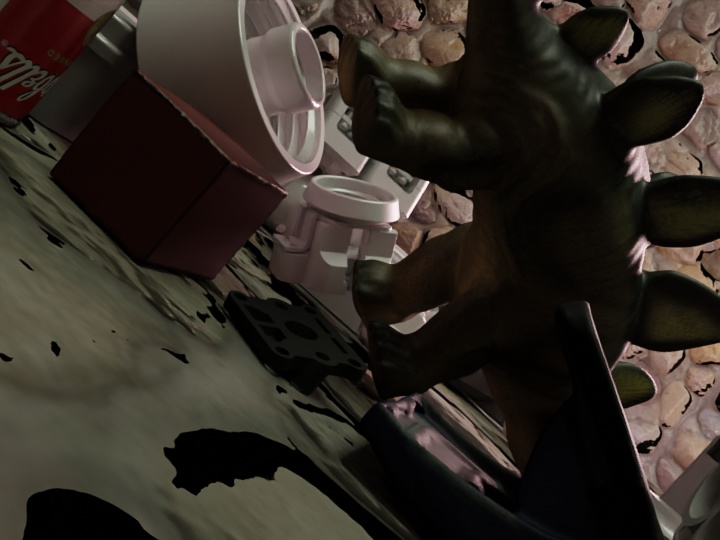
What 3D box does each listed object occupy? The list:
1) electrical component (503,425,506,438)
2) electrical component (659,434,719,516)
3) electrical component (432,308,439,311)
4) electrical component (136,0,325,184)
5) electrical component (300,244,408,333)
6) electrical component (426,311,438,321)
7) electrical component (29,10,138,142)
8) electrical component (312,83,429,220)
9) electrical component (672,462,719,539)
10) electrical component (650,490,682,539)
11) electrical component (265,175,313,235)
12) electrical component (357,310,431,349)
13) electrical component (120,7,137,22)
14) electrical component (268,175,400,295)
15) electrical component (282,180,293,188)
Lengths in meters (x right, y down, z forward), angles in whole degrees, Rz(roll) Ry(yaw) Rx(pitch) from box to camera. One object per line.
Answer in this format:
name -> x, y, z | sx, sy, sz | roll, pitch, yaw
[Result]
electrical component -> 0.147, 0.135, 0.805 | 0.043, 0.043, 0.081 | 39, 5, -38
electrical component -> 0.209, 0.166, 0.599 | 0.109, 0.108, 0.056 | 44, 7, 25
electrical component -> 0.030, 0.028, 0.824 | 0.077, 0.043, 0.079 | 39, 4, -39
electrical component -> -0.051, -0.089, 0.506 | 0.108, 0.060, 0.108 | -11, 90, -73
electrical component -> 0.000, 0.000, 0.734 | 0.078, 0.057, 0.113 | 42, 4, -8
electrical component -> 0.045, 0.050, 0.742 | 0.048, 0.048, 0.062 | 41, -3, -9
electrical component -> -0.128, -0.097, 0.524 | 0.078, 0.057, 0.113 | 44, 4, 24
electrical component -> -0.036, -0.087, 0.892 | 0.105, 0.060, 0.186 | 40, -20, -26
electrical component -> 0.163, 0.122, 0.414 | 0.062, 0.089, 0.150 | 42, 24, 6
electrical component -> 0.148, 0.150, 0.540 | 0.089, 0.055, 0.050 | 40, 4, -33
electrical component -> -0.054, -0.053, 0.822 | 0.047, 0.055, 0.055 | 38, 4, -8
electrical component -> 0.027, 0.025, 0.656 | 0.035, 0.061, 0.035 | 35, -17, 12
electrical component -> -0.179, -0.161, 0.770 | 0.074, 0.052, 0.138 | 41, 4, -9
electrical component -> -0.009, -0.021, 0.631 | 0.078, 0.057, 0.058 | 5, 19, -25
electrical component -> -0.077, -0.090, 0.624 | 0.108, 0.108, 0.060 | 42, -2, -5
